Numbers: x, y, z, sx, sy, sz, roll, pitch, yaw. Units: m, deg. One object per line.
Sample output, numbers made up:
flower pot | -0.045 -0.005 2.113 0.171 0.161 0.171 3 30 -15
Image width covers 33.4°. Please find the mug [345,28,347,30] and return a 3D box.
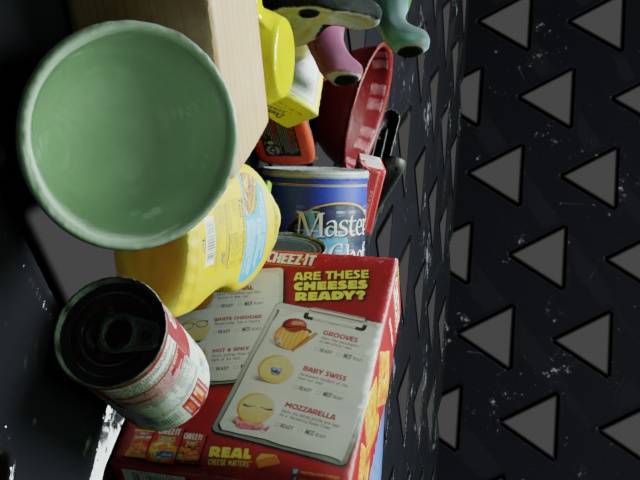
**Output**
mug | 0.029 -0.275 1.087 0.081 0.093 0.117 -42 162 -19

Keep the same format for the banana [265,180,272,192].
banana | -0.074 -0.044 0.872 0.197 0.037 0.069 55 25 -71

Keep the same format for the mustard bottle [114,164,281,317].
mustard bottle | -0.075 -0.008 0.764 0.191 0.058 0.096 -20 111 -68

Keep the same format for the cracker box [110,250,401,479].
cracker box | -0.036 0.104 0.776 0.213 0.164 0.072 -74 163 -45

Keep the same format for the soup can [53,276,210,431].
soup can | -0.111 0.073 0.652 0.102 0.068 0.068 67 28 -63

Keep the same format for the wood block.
wood block | -0.093 -0.148 0.635 0.090 0.091 0.206 -67 157 -56

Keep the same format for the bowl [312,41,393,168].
bowl | 0.033 -0.156 1.229 0.162 0.055 0.162 18 90 -77

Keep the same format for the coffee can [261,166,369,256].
coffee can | -0.007 0.001 1.022 0.102 0.103 0.140 -23 115 -76

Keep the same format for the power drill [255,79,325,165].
power drill | -0.025 -0.179 1.005 0.184 0.057 0.187 72 25 -49

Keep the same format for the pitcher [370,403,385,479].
pitcher | 0.003 0.163 1.064 0.149 0.145 0.242 -50 -159 42

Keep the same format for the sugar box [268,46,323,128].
sugar box | -0.036 -0.194 0.901 0.093 0.048 0.176 27 59 -37

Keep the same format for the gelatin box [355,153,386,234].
gelatin box | 0.048 -0.053 1.186 0.089 0.030 0.073 -93 -164 -76

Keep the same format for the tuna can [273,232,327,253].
tuna can | -0.037 0.021 0.932 0.086 0.086 0.034 -53 146 -68

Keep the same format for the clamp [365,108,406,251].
clamp | 0.061 -0.054 1.322 0.164 0.036 0.210 -82 -169 -56
